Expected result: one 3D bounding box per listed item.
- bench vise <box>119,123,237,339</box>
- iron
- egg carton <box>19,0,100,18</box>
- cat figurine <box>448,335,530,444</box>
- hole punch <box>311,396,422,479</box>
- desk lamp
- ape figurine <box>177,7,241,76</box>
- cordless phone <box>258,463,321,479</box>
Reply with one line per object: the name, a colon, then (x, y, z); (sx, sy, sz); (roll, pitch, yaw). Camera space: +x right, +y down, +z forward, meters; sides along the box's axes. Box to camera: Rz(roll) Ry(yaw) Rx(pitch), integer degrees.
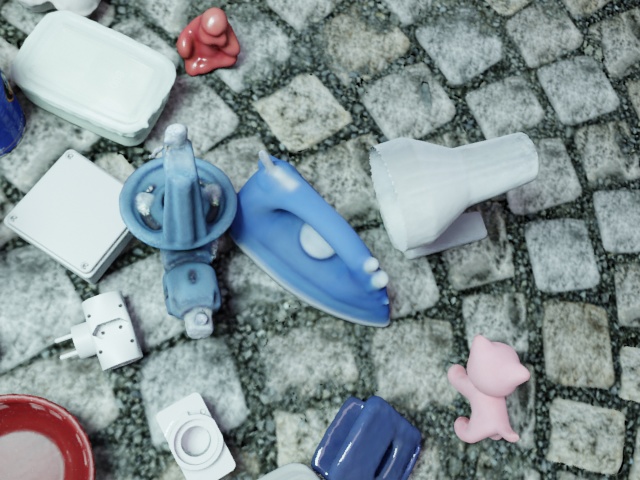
bench vise: (-0.127, -0.014, 0.587); (0.122, 0.219, 0.207); (-27, 83, -20)
iron: (0.006, 0.002, 0.660); (0.258, 0.141, 0.119); (42, 69, -1)
egg carton: (-0.316, -0.347, 0.709); (0.107, 0.069, 0.150); (8, 73, -12)
cat figurine: (0.205, 0.176, 0.677); (0.067, 0.117, 0.128); (-5, 76, -16)
hole punch: (0.060, 0.236, 0.637); (0.101, 0.091, 0.109); (34, 70, -3)
desk lamp: (0.141, -0.054, 0.672); (0.203, 0.213, 0.118); (-15, 79, -18)
ape figurine: (-0.137, -0.256, 0.719); (0.078, 0.092, 0.076); (20, 71, -8)
cordless phone: (-0.042, 0.290, 0.545); (0.148, 0.185, 0.094); (-28, 83, -20)
